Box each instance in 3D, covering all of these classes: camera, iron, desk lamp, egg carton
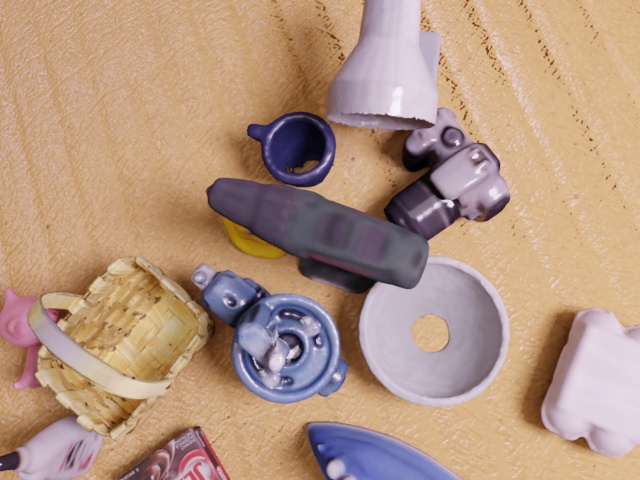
[{"bbox_3d":[0.137,-0.068,0.689,0.137,0.101,0.143,-36,75,0],"label":"camera"},{"bbox_3d":[0.078,0.283,0.605,0.258,0.141,0.119,33,85,14],"label":"iron"},{"bbox_3d":[0.082,-0.202,0.667,0.117,0.214,0.203,6,79,10],"label":"desk lamp"},{"bbox_3d":[0.313,0.156,0.632,0.107,0.069,0.150,21,82,12],"label":"egg carton"}]

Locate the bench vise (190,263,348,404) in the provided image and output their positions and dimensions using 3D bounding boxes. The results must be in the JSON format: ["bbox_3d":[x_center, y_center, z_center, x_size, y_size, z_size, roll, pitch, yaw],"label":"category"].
[{"bbox_3d":[-0.074,0.105,0.625,0.207,0.220,0.121,19,82,12],"label":"bench vise"}]

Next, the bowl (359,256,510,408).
[{"bbox_3d":[0.130,0.106,0.668,0.167,0.075,0.167,-2,78,9],"label":"bowl"}]

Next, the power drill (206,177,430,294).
[{"bbox_3d":[0.006,0.002,0.639,0.229,0.208,0.076,16,81,12],"label":"power drill"}]

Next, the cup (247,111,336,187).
[{"bbox_3d":[-0.032,-0.108,0.727,0.117,0.095,0.092,22,83,13],"label":"cup"}]

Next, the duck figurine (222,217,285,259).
[{"bbox_3d":[-0.086,-0.024,0.722,0.104,0.086,0.077,38,86,14],"label":"duck figurine"}]

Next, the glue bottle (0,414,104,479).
[{"bbox_3d":[-0.311,0.245,0.657,0.037,0.173,0.078,15,81,12],"label":"glue bottle"}]

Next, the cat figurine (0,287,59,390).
[{"bbox_3d":[-0.361,0.126,0.717,0.067,0.118,0.128,-2,78,9],"label":"cat figurine"}]
